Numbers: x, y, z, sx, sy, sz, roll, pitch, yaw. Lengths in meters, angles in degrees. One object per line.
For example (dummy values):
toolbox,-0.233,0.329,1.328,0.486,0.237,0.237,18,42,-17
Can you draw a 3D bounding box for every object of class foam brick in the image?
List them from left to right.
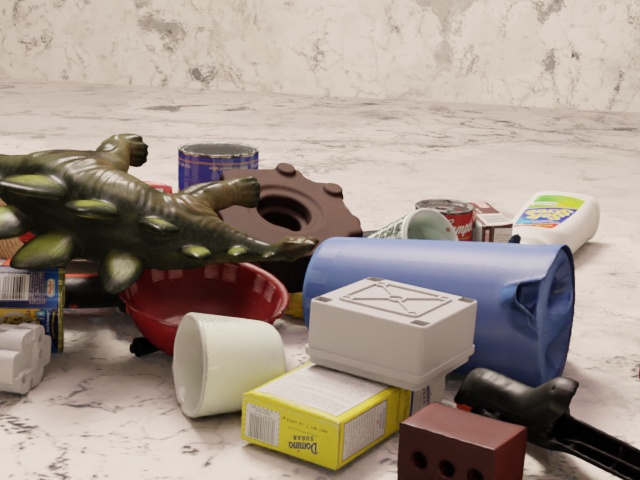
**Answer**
foam brick,0.102,0.156,0.767,0.078,0.053,0.051,11,17,33

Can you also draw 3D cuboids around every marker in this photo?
marker,-0.131,0.094,1.038,0.120,0.020,0.020,-10,19,-38

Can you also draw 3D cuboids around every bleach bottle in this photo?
bleach bottle,0.297,-0.004,1.396,0.103,0.068,0.250,8,18,21

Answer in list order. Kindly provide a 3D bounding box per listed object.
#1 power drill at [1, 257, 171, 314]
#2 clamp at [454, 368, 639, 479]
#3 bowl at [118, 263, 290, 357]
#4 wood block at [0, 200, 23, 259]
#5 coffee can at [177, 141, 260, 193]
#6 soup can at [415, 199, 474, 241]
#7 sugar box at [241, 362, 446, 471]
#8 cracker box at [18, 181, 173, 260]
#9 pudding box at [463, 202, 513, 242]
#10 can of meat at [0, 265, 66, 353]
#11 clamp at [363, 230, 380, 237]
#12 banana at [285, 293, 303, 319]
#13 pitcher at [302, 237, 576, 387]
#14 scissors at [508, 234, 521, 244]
power drill,-0.236,0.045,1.136,0.187,0.057,0.184,1,8,-1
clamp,0.177,0.140,0.800,0.164,0.036,0.210,37,-13,-19
bowl,-0.112,0.069,1.003,0.162,0.055,0.162,8,22,-3
wood block,-0.353,-0.043,1.395,0.091,0.090,0.205,9,16,29
coffee can,-0.128,-0.047,1.339,0.103,0.140,0.103,2,15,-1
soup can,0.141,0.009,1.239,0.068,0.102,0.068,2,15,-1
sugar box,0.024,0.130,0.875,0.093,0.048,0.175,12,14,32
cracker box,-0.249,-0.019,1.223,0.164,0.072,0.214,1,-6,-7
pudding box,0.194,0.010,1.269,0.039,0.090,0.113,-1,15,-6
can of meat,-0.277,0.064,0.980,0.083,0.102,0.057,2,55,-12
clamp,-0.008,0.002,1.246,0.171,0.039,0.120,-14,21,-43
banana,0.038,0.065,1.137,0.198,0.037,0.069,3,16,2
pitcher,0.115,0.064,1.011,0.243,0.149,0.144,6,31,26
scissors,0.200,0.044,1.078,0.096,0.016,0.202,17,-24,-8
